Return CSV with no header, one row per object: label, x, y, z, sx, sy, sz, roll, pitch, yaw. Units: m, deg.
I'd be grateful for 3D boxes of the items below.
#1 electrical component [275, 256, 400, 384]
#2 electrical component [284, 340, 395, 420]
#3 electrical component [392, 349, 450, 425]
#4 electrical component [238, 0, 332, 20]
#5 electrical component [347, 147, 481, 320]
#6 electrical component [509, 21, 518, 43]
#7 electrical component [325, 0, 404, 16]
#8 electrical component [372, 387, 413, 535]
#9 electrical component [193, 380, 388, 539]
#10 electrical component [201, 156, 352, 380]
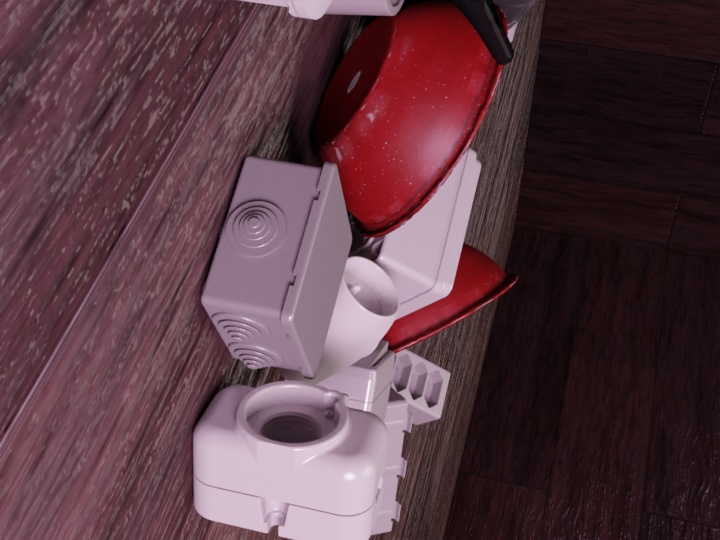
electrical component,-0.023,0.016,0.643,0.044,0.077,0.079,5,52,-45
electrical component,-0.016,0.079,0.740,0.096,0.062,0.061,-24,124,-78
electrical component,0.024,0.104,0.976,0.076,0.083,0.047,-27,-139,53
electrical component,-0.033,-0.148,0.447,0.080,0.051,0.080,10,90,-80
electrical component,0.020,-0.026,0.715,0.109,0.056,0.108,-29,-141,55
electrical component,0.096,-0.274,0.919,0.150,0.089,0.061,90,15,-46
electrical component,0.008,-0.193,0.598,0.108,0.060,0.108,10,90,-80
electrical component,-0.002,0.151,0.847,0.079,0.063,0.121,37,-54,56
electrical component,-0.036,0.097,0.553,0.053,0.095,0.059,-62,159,-58
electrical component,-0.041,-0.001,0.557,0.099,0.048,0.099,78,24,-65
